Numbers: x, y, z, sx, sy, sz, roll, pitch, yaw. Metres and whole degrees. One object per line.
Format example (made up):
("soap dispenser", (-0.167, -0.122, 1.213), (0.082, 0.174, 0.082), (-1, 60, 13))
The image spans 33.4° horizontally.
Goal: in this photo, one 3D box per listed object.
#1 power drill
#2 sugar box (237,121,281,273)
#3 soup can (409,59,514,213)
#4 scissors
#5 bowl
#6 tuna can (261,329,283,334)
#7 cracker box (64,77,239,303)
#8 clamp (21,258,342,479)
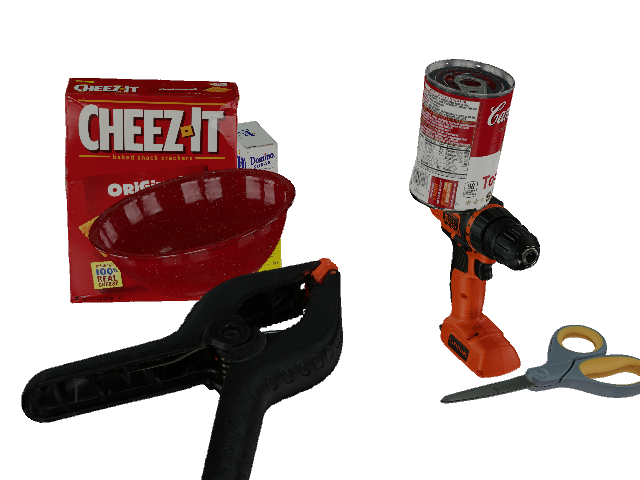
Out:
("power drill", (0.173, 0.045, 1.116), (0.057, 0.188, 0.185), (-11, 25, -16))
("sugar box", (-0.082, -0.049, 1.313), (0.048, 0.176, 0.093), (-11, 26, -16))
("soup can", (0.107, -0.080, 0.827), (0.068, 0.102, 0.068), (5, 30, -3))
("scissors", (0.176, 0.101, 0.875), (0.201, 0.016, 0.096), (2, 30, -18))
("bowl", (-0.093, -0.001, 0.826), (0.162, 0.055, 0.162), (-10, 24, 4))
("tuna can", (-0.047, 0.122, 1.078), (0.086, 0.034, 0.086), (-4, 20, 1))
("cracker box", (-0.165, -0.046, 1.048), (0.164, 0.214, 0.072), (0, 22, -9))
("clamp", (-0.038, 0.064, 0.502), (0.171, 0.039, 0.120), (-31, 52, -34))
